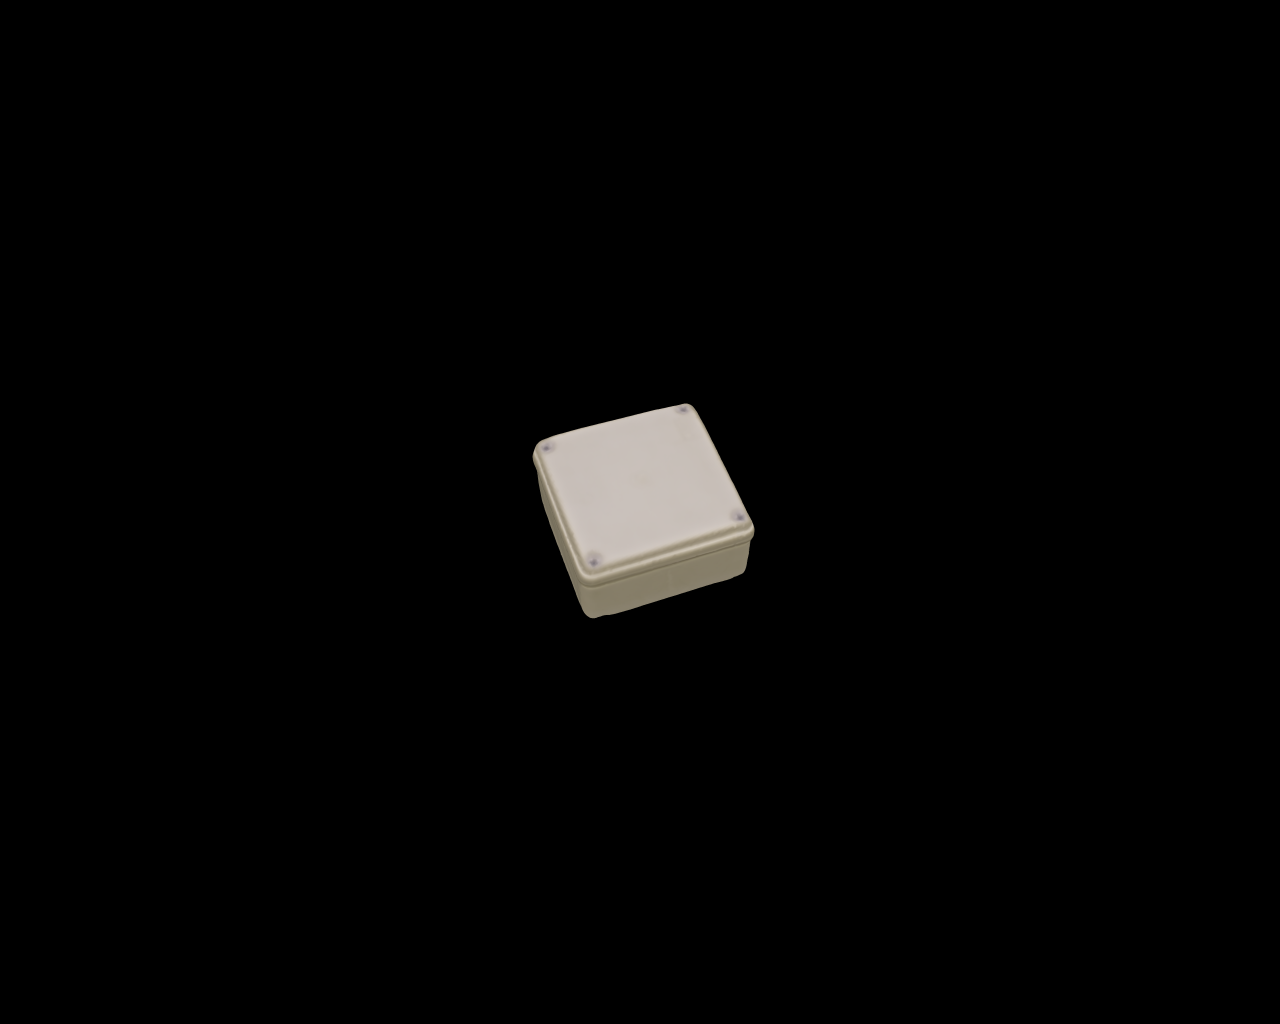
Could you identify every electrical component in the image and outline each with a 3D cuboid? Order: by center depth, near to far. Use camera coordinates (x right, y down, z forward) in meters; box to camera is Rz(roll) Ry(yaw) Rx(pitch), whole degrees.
[{"bbox_3d":[0.001,-0.003,0.650,0.109,0.109,0.056,-15,-35,-11],"label":"electrical component"}]
